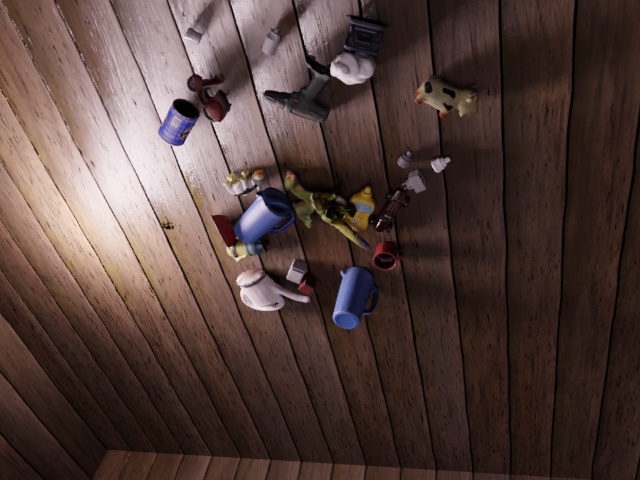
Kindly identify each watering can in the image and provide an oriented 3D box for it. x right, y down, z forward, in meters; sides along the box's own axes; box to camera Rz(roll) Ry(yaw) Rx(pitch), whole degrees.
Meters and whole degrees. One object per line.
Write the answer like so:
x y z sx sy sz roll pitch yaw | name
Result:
-0.220 0.217 2.234 0.345 0.221 0.106 -14 33 33 | watering can

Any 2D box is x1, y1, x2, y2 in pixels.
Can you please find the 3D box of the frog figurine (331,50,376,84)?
0.099 -0.523 1.579 0.137 0.120 0.163 7 39 8 | frog figurine

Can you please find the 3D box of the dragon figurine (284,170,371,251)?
0.006 -0.098 1.953 0.124 0.406 0.241 -46 20 -30 | dragon figurine
